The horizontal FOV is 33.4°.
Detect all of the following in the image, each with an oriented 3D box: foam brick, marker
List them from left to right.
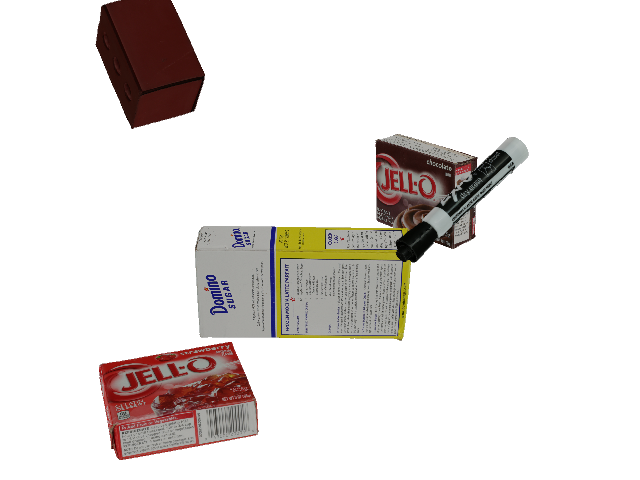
[{"bbox_3d":[-0.125,-0.132,0.775,0.051,0.078,0.053,-18,-17,-23],"label":"foam brick"},{"bbox_3d":[0.094,-0.027,0.712,0.121,0.020,0.020,-42,17,-21],"label":"marker"}]

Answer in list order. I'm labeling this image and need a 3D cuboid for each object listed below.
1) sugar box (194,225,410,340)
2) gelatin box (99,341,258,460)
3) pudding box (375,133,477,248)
[{"bbox_3d":[-0.015,0.035,0.897,0.176,0.093,0.048,3,32,2],"label":"sugar box"},{"bbox_3d":[-0.090,0.098,0.665,0.089,0.030,0.073,-8,25,-14],"label":"gelatin box"},{"bbox_3d":[0.105,-0.051,1.074,0.039,0.090,0.114,-22,30,-38],"label":"pudding box"}]
